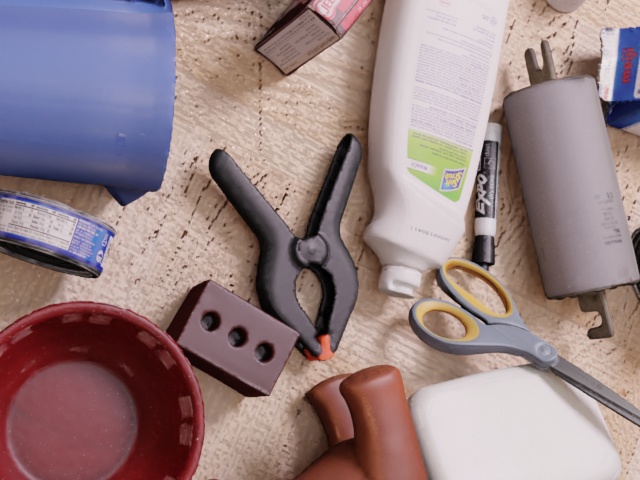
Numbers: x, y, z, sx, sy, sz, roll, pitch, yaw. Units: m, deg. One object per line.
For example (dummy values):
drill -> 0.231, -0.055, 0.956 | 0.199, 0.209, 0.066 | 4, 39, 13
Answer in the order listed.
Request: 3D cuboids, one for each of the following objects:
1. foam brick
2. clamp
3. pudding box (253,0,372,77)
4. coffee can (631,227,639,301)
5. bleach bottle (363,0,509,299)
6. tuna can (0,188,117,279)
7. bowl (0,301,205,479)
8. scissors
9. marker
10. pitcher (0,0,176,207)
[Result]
foam brick -> -0.064, 0.070, 0.753 | 0.078, 0.051, 0.053 | 31, 72, -13
clamp -> -0.005, 0.001, 0.793 | 0.120, 0.039, 0.171 | -18, 95, -17
pudding box -> 0.007, -0.174, 0.784 | 0.039, 0.114, 0.090 | 42, 70, -11
coffee can -> 0.341, 0.006, 0.884 | 0.140, 0.103, 0.103 | -25, 91, -22
bleach bottle -> 0.076, -0.081, 0.824 | 0.102, 0.068, 0.251 | 16, 79, -17
tuna can -> -0.180, -0.003, 0.704 | 0.086, 0.086, 0.033 | 20, 78, -16
bowl -> -0.160, 0.123, 0.707 | 0.162, 0.055, 0.162 | 3, 81, -19
scissors -> 0.146, 0.089, 0.789 | 0.096, 0.016, 0.202 | -26, 58, -28
marker -> 0.134, -0.034, 0.860 | 0.020, 0.020, 0.121 | 8, 79, -19
pitcher -> -0.215, -0.112, 0.683 | 0.242, 0.145, 0.149 | 3, 75, -17
